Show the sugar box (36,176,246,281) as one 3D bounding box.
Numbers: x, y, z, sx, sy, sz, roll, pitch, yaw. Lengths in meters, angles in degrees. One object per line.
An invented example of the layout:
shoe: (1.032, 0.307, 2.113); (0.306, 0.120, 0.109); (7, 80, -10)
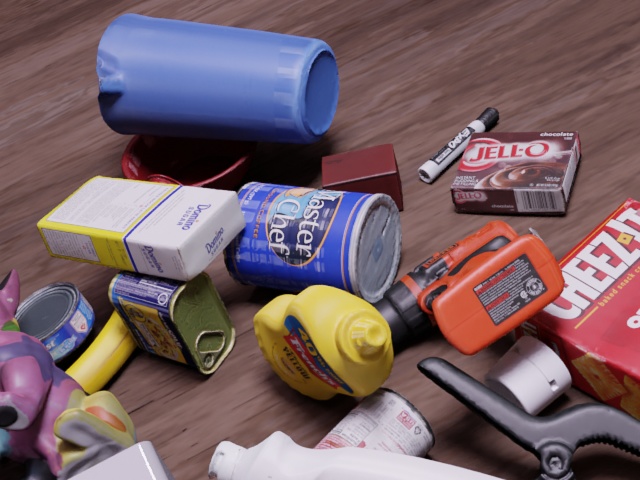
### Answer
sugar box: (-0.166, -0.013, 0.990); (0.176, 0.048, 0.093); (11, 41, 32)

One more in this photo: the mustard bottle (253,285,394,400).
mustard bottle: (0.010, 0.082, 0.850); (0.058, 0.096, 0.192); (-38, 5, -21)

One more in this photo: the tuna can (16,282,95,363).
tuna can: (-0.262, 0.082, 1.032); (0.086, 0.033, 0.086); (-21, 35, 15)

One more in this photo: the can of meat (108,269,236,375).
can of meat: (-0.137, 0.069, 0.988); (0.084, 0.102, 0.057); (12, 50, 33)

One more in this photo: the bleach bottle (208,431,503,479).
bleach bottle: (0.044, 0.187, 0.742); (0.251, 0.068, 0.102); (17, 93, 13)

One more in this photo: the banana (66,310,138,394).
banana: (-0.211, 0.107, 1.027); (0.070, 0.037, 0.197); (-16, 33, 40)

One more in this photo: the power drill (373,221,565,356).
power drill: (0.109, 0.047, 0.886); (0.184, 0.057, 0.188); (-36, 7, -6)

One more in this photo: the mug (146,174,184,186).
mug: (-0.172, -0.004, 1.101); (0.081, 0.093, 0.117); (-52, 20, -27)

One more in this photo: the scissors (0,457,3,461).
scissors: (-0.267, 0.124, 1.041); (0.096, 0.016, 0.202); (-19, 41, 1)

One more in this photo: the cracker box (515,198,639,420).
cracker box: (0.286, 0.067, 0.849); (0.164, 0.072, 0.214); (-38, 43, -21)

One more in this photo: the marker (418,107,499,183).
marker: (0.149, -0.103, 1.131); (0.020, 0.020, 0.121); (27, 58, 40)

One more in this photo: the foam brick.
foam brick: (0.044, -0.058, 1.097); (0.078, 0.051, 0.053); (-11, 40, 9)

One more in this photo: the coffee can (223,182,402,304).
coffee can: (-0.007, 0.001, 1.011); (0.140, 0.103, 0.102); (7, 47, 27)

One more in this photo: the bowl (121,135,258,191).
bowl: (-0.137, -0.088, 1.195); (0.162, 0.055, 0.162); (-11, 41, 9)

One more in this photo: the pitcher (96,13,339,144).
pitcher: (-0.103, -0.170, 1.145); (0.243, 0.145, 0.149); (9, 62, 22)

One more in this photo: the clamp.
clamp: (0.167, 0.158, 0.788); (0.210, 0.036, 0.164); (-8, 71, 7)

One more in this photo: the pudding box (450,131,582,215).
pudding box: (0.195, -0.068, 1.059); (0.114, 0.039, 0.090); (4, 45, 24)

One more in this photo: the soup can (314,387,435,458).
soup can: (0.033, 0.172, 0.833); (0.069, 0.068, 0.102); (25, 57, 39)
